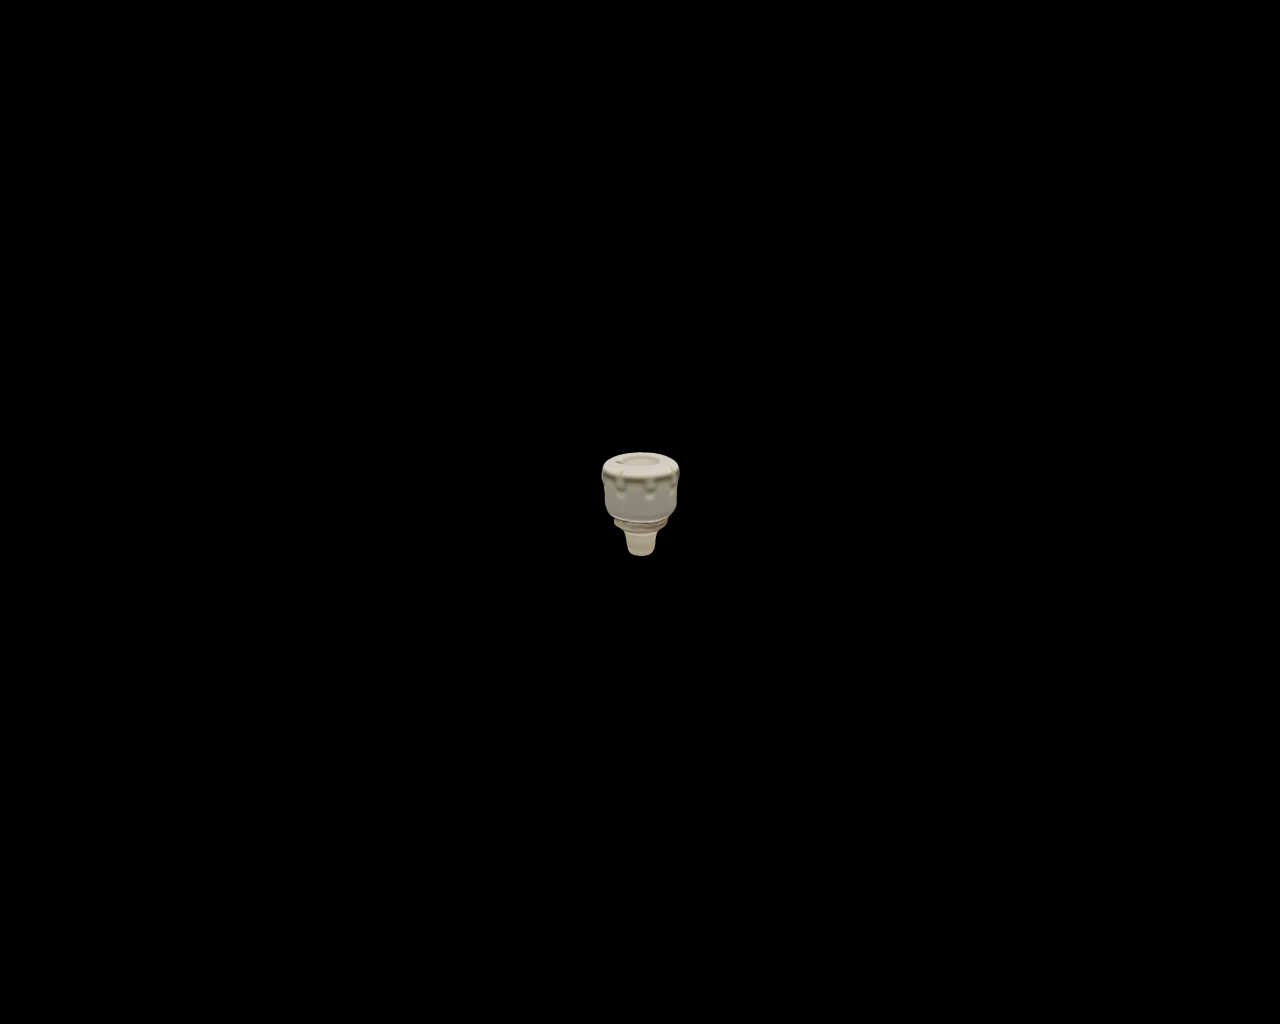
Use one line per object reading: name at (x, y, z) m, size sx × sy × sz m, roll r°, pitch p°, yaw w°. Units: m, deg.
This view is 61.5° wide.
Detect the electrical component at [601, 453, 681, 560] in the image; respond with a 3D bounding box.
electrical component at (0.001, -0.003, 0.650) m, size 0.048 × 0.062 × 0.048 m, roll 0°, pitch 19°, yaw 0°
